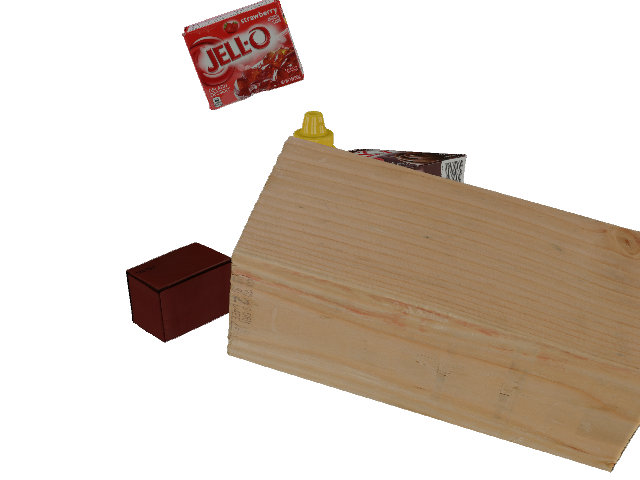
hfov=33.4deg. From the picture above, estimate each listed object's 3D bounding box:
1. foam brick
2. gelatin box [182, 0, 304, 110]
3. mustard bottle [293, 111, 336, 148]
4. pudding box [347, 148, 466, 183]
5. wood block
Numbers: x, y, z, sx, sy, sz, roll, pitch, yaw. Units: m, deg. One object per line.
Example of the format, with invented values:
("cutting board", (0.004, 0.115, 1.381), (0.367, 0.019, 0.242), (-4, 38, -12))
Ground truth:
("foam brick", (-0.120, 0.043, 0.919), (0.078, 0.051, 0.053), (-24, 32, -35))
("gelatin box", (-0.067, -0.163, 0.933), (0.089, 0.073, 0.030), (-18, 23, 5))
("mustard bottle", (-0.007, -0.040, 1.110), (0.096, 0.192, 0.058), (-20, 30, -38))
("pudding box", (0.040, -0.042, 0.752), (0.090, 0.039, 0.113), (7, 10, 30))
("wood block", (0.065, 0.031, 0.549), (0.206, 0.090, 0.090), (16, -41, 7))
